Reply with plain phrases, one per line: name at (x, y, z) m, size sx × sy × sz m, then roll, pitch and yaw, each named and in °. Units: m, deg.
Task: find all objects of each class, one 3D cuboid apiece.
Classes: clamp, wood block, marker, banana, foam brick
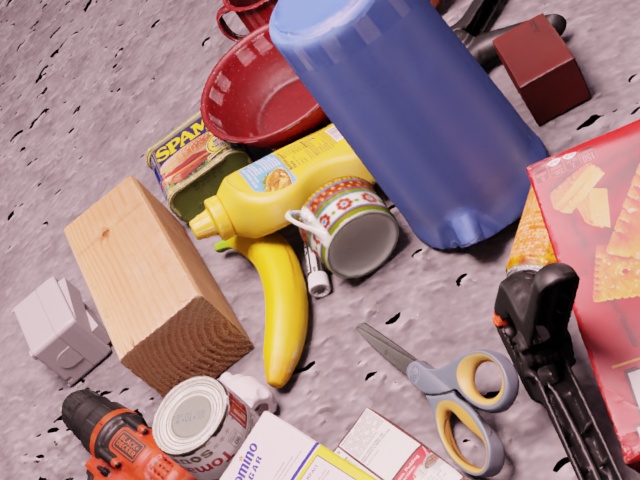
clamp at (0.153, 0.085, 0.711) m, size 0.036 × 0.164 × 0.210 m, roll -15°, pitch 5°, yaw -1°
wood block at (-0.153, 0.042, 0.984) m, size 0.091 × 0.090 × 0.206 m, roll -39°, pitch 42°, yaw 2°
clamp at (0.145, -0.179, 1.002) m, size 0.171 × 0.039 × 0.120 m, roll -44°, pitch 37°, yaw 1°
marker at (-0.006, 0.001, 0.967) m, size 0.020 × 0.020 × 0.121 m, roll -25°, pitch 44°, yaw 16°
banana at (-0.042, 0.045, 0.945) m, size 0.070 × 0.037 × 0.198 m, roll -50°, pitch 36°, yaw 19°
foam brick at (0.193, -0.149, 0.930) m, size 0.053 × 0.051 × 0.078 m, roll -28°, pitch 42°, yaw 11°

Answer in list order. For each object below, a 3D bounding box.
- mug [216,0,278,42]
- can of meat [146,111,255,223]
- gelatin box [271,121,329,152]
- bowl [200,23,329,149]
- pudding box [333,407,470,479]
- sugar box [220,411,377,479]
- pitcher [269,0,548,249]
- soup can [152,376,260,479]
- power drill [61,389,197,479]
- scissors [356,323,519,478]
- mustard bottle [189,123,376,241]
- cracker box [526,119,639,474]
mug at (-0.058, -0.253, 1.176) m, size 0.117 × 0.081 × 0.093 m, roll -22°, pitch 44°, yaw 18°
can of meat at (-0.119, -0.076, 1.087) m, size 0.102 × 0.057 × 0.084 m, roll -35°, pitch 45°, yaw 6°
gelatin box at (-0.036, -0.129, 1.093) m, size 0.073 × 0.030 × 0.089 m, roll -44°, pitch 45°, yaw -4°
bowl at (-0.035, -0.144, 1.040) m, size 0.162 × 0.055 × 0.162 m, roll -17°, pitch 50°, yaw 21°
pudding box at (0.049, 0.183, 0.756) m, size 0.090 × 0.039 × 0.114 m, roll -51°, pitch 40°, yaw -9°
sugar box at (0.000, 0.193, 0.723) m, size 0.176 × 0.048 × 0.093 m, roll 22°, pitch 74°, yaw 50°
pitcher at (0.070, -0.119, 0.850) m, size 0.145 × 0.242 × 0.149 m, roll -50°, pitch 36°, yaw -9°
soup can at (-0.073, 0.157, 0.817) m, size 0.069 × 0.102 × 0.068 m, roll -19°, pitch 46°, yaw 20°
power drill at (-0.204, 0.224, 0.886) m, size 0.185 × 0.057 × 0.187 m, roll 23°, pitch 70°, yaw 45°
scissors at (0.087, 0.090, 0.797) m, size 0.096 × 0.016 × 0.202 m, roll -65°, pitch 35°, yaw 25°
mustard bottle at (-0.029, -0.050, 0.962) m, size 0.191 × 0.058 × 0.096 m, roll -26°, pitch 30°, yaw -8°
cracker box at (0.243, 0.022, 0.682) m, size 0.164 × 0.072 × 0.214 m, roll -22°, pitch 66°, yaw 19°
